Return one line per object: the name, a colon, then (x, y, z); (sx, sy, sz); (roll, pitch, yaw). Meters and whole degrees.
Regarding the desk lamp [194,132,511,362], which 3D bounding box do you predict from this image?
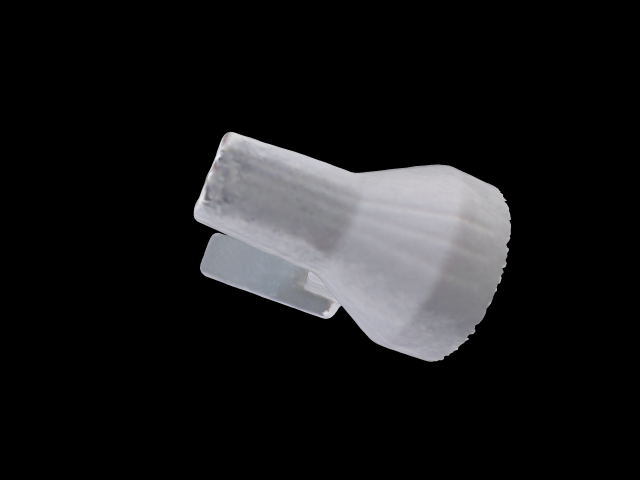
desk lamp: (0.004, 0.001, 0.400); (0.203, 0.213, 0.118); (18, 79, 4)
